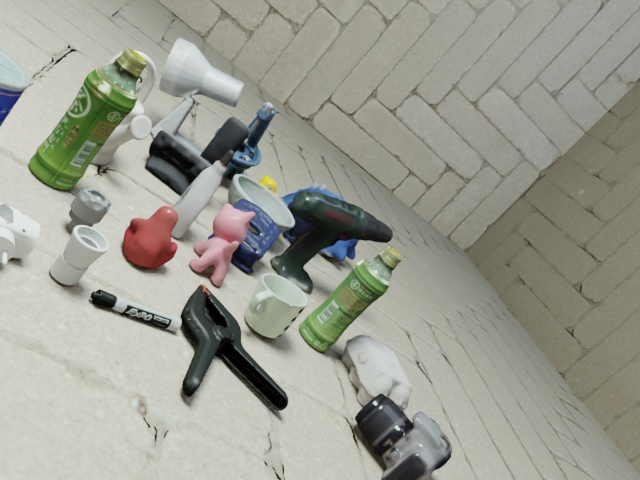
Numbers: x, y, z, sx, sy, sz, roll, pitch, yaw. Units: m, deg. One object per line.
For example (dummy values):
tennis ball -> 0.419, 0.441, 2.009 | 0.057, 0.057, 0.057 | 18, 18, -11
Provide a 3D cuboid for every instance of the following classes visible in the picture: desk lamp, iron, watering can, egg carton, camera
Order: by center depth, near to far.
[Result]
camera -> 0.130, 0.298, 0.879 | 0.136, 0.100, 0.144 | 48, 16, 20
watering can -> -0.337, -0.222, 0.945 | 0.173, 0.194, 0.101 | 44, 15, 6
egg carton -> 0.098, 0.238, 1.021 | 0.108, 0.069, 0.150 | 33, 18, -32
desk lamp -> -0.282, -0.303, 1.266 | 0.204, 0.213, 0.118 | 38, 16, -16
iron -> 0.013, -0.066, 1.496 | 0.258, 0.141, 0.119 | 46, 16, 14

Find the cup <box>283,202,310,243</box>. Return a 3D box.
cup -> -0.052, -0.038, 1.347 | 0.118, 0.095, 0.091 | 27, 21, -45

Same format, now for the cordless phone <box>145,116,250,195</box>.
cordless phone -> -0.236, -0.185, 1.115 | 0.148, 0.185, 0.094 | 38, 16, -17

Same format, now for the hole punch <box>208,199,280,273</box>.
hole punch -> -0.137, -0.010, 1.065 | 0.109, 0.091, 0.101 | 40, 15, -8

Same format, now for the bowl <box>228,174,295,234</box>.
bowl -> -0.139, -0.061, 1.231 | 0.168, 0.074, 0.167 | 39, 16, -13

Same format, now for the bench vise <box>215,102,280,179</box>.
bench vise -> -0.179, -0.242, 1.346 | 0.122, 0.219, 0.207 | 37, 16, -19

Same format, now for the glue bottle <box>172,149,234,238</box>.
glue bottle -> -0.198, -0.084, 0.958 | 0.037, 0.173, 0.078 | 36, 16, -24

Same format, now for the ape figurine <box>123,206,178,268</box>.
ape figurine -> -0.234, -0.010, 0.819 | 0.078, 0.092, 0.076 | 42, 15, -1

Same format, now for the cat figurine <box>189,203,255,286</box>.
cat figurine -> -0.155, -0.004, 0.955 | 0.067, 0.117, 0.127 | 36, 16, -23

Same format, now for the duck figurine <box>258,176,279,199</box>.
duck figurine -> -0.141, -0.114, 1.347 | 0.104, 0.086, 0.078 | 48, 16, 18

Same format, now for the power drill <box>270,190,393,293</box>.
power drill -> 0.011, 0.004, 1.172 | 0.230, 0.208, 0.075 | 32, 18, -33
